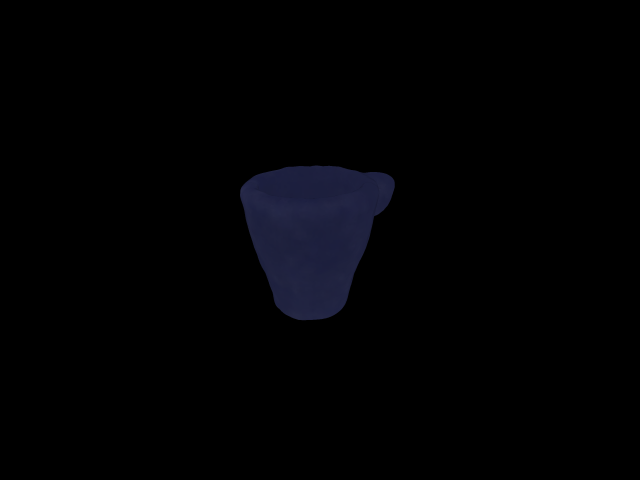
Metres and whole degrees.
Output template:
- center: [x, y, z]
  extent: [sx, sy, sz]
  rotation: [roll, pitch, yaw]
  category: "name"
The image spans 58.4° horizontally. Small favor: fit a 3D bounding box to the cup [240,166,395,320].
- center: [0.004, 0.001, 0.400]
  extent: [0.118, 0.095, 0.091]
  rotation: [-16, 27, -33]
  category: "cup"
